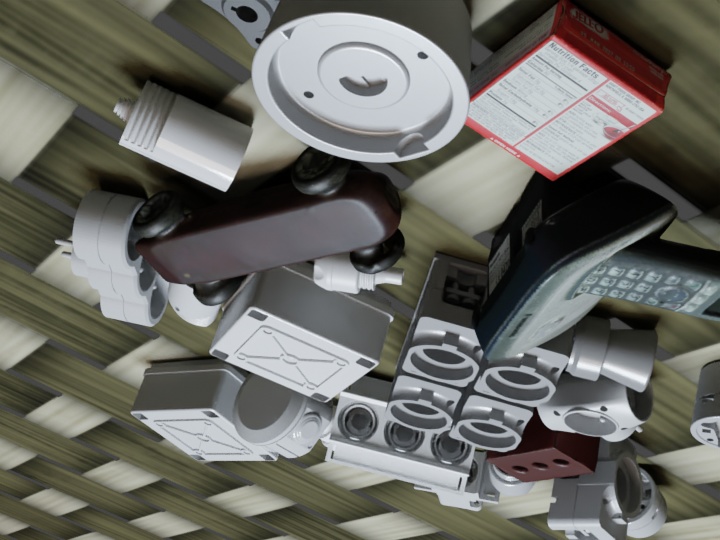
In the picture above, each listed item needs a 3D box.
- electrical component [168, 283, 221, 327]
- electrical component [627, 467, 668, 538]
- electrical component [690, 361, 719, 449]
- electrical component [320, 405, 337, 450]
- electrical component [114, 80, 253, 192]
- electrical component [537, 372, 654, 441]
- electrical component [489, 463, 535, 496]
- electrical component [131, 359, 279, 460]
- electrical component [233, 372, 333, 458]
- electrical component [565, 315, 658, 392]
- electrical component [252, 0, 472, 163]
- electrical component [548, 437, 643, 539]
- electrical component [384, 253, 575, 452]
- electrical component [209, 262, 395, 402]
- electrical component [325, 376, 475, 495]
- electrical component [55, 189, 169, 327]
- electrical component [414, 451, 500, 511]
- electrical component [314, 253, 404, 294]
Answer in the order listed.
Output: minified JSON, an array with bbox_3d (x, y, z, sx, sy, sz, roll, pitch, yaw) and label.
[{"bbox_3d":[-0.125,0.014,0.829,0.043,0.043,0.081,20,150,-6],"label":"electrical component"},{"bbox_3d":[0.244,0.208,0.961,0.055,0.055,0.047,-5,147,32],"label":"electrical component"},{"bbox_3d":[0.268,0.097,0.772,0.055,0.047,0.055,12,150,7],"label":"electrical component"},{"bbox_3d":[-0.022,0.146,0.999,0.078,0.040,0.040,34,145,-28],"label":"electrical component"},{"bbox_3d":[-0.111,-0.084,0.659,0.081,0.043,0.043,24,149,-13],"label":"electrical component"},{"bbox_3d":[0.189,0.107,0.829,0.077,0.044,0.079,-13,139,40],"label":"electrical component"},{"bbox_3d":[0.137,0.174,0.967,0.043,0.043,0.062,7,147,16],"label":"electrical component"},{"bbox_3d":[-0.140,0.135,1.022,0.109,0.056,0.108,-7,143,34],"label":"electrical component"},{"bbox_3d":[-0.068,0.121,0.943,0.080,0.080,0.051,-8,147,36],"label":"electrical component"},{"bbox_3d":[0.176,0.058,0.754,0.055,0.045,0.045,13,150,7],"label":"electrical component"},{"bbox_3d":[0.005,-0.111,0.540,0.108,0.060,0.108,9,149,5],"label":"electrical component"},{"bbox_3d":[0.200,0.181,0.901,0.056,0.089,0.050,-11,140,38],"label":"electrical component"},{"bbox_3d":[0.085,0.072,0.806,0.105,0.060,0.186,15,150,1],"label":"electrical component"},{"bbox_3d":[-0.046,0.046,0.830,0.109,0.056,0.109,25,149,-14],"label":"electrical component"},{"bbox_3d":[0.039,0.142,0.939,0.121,0.078,0.063,14,172,5],"label":"electrical component"},{"bbox_3d":[-0.193,-0.010,0.812,0.074,0.052,0.138,12,150,8],"label":"electrical component"},{"bbox_3d":[0.097,0.201,1.032,0.081,0.042,0.063,8,150,15],"label":"electrical component"},{"bbox_3d":[0.000,0.000,0.754,0.061,0.035,0.035,9,149,7],"label":"electrical component"}]
